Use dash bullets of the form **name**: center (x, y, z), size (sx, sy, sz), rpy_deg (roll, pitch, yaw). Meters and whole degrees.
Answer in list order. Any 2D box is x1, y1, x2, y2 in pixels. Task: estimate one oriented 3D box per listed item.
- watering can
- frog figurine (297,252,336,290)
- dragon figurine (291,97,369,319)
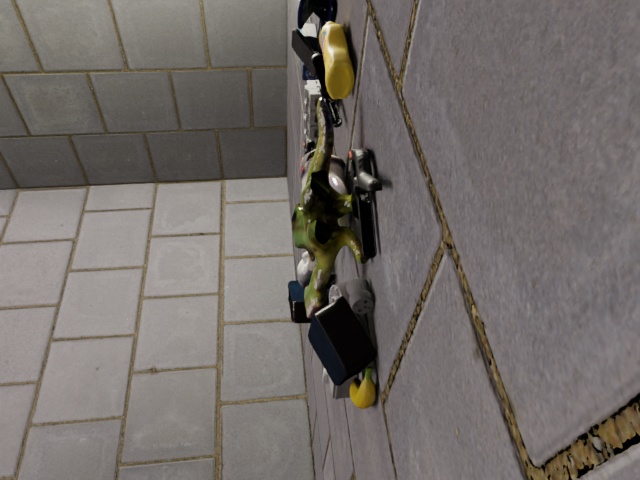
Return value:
- **watering can**: center (0.004, -0.061, 1.212), size (0.342, 0.104, 0.228), rpy_deg (125, 143, -66)
- **frog figurine**: center (-0.018, 0.064, 1.508), size (0.135, 0.122, 0.162), rpy_deg (58, -169, -62)
- **dragon figurine**: center (-0.014, -0.052, 1.038), size (0.240, 0.122, 0.414), rpy_deg (-24, 68, 61)
